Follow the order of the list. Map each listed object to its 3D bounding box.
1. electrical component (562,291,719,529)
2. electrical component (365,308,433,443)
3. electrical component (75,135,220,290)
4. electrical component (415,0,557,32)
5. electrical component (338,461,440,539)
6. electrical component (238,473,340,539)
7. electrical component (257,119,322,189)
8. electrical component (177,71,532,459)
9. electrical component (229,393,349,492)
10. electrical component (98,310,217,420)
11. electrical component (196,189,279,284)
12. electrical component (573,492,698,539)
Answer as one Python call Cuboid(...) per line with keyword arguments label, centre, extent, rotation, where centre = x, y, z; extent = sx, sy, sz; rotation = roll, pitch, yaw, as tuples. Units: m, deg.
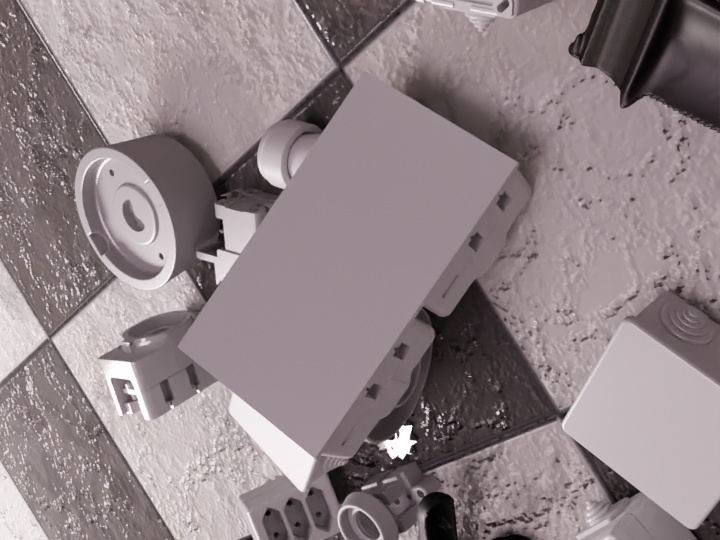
Cuboid(label="electrical component", centre=(0.168, 0.071, 0.564), extent=(0.100, 0.048, 0.099), rotation=(38, 133, 21))
Cuboid(label="electrical component", centre=(0.001, 0.057, 0.676), extent=(0.064, 0.099, 0.099), rotation=(17, 123, 29))
Cuboid(label="electrical component", centre=(-0.149, -0.046, 0.783), extent=(0.108, 0.060, 0.108), rotation=(21, 125, 33))
Cuboid(label="electrical component", centre=(0.066, -0.165, 0.519), extent=(0.062, 0.061, 0.096), rotation=(20, 125, 34))
Cuboid(label="electrical component", centre=(0.017, 0.168, 0.751), extent=(0.066, 0.055, 0.048), rotation=(-29, 92, 47))
Cuboid(label="electrical component", centre=(-0.057, 0.180, 0.826), extent=(0.047, 0.066, 0.077), rotation=(70, 165, -11))
Cuboid(label="electrical component", centre=(-0.030, -0.069, 0.673), extent=(0.055, 0.045, 0.045), rotation=(19, 124, 36))
Cuboid(label="electrical component", centre=(0.000, 0.000, 0.604), extent=(0.105, 0.060, 0.186), rotation=(35, 92, 24))
Cuboid(label="electrical component", centre=(-0.042, 0.093, 0.764), extent=(0.100, 0.048, 0.099), rotation=(43, 137, 25))
Cuboid(label="electrical component", centre=(-0.147, 0.067, 0.823), extent=(0.050, 0.089, 0.055), rotation=(0, 112, 43))
Cuboid(label="electrical component", centre=(-0.071, -0.021, 0.740), extent=(0.081, 0.042, 0.063), rotation=(15, 118, 36))
Cuboid(label="electrical component", centre=(0.159, 0.176, 0.622), extent=(0.096, 0.061, 0.061), rotation=(51, 136, 9))
